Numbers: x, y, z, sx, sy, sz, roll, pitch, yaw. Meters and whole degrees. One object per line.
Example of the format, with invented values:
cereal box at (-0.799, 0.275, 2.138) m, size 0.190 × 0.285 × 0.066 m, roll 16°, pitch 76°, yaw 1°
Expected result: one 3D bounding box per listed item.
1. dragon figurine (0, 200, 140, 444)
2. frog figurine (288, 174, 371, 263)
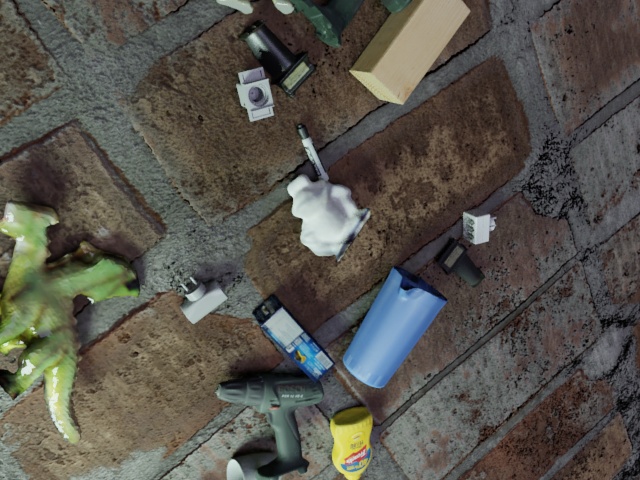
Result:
dragon figurine at (-0.404, 0.119, 0.829) m, size 0.245 × 0.403 × 0.123 m, roll -33°, pitch -150°, yaw -20°
frog figurine at (0.003, -0.049, 0.977) m, size 0.160 × 0.123 × 0.136 m, roll 35°, pitch -76°, yaw 6°
